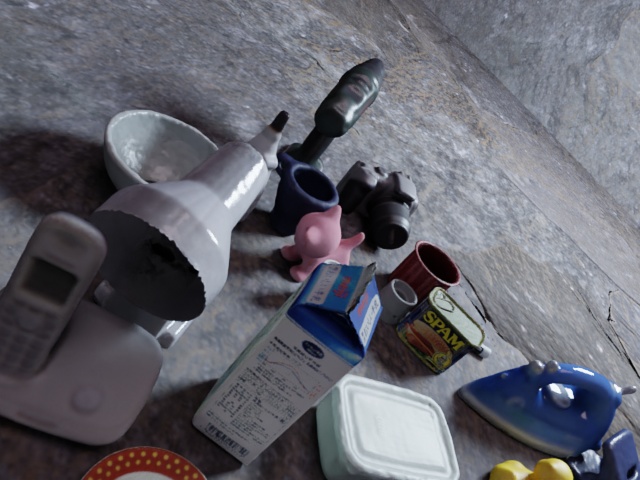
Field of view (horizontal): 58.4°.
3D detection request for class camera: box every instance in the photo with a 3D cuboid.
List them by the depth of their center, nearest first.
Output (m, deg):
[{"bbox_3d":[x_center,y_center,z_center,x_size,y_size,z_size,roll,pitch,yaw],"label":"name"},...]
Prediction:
[{"bbox_3d":[0.111,-0.060,0.994,0.143,0.100,0.136,27,35,-20],"label":"camera"}]

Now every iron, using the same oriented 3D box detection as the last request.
[{"bbox_3d":[0.346,0.228,0.854,0.259,0.141,0.118,23,36,-25],"label":"iron"}]

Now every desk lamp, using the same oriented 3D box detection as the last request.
[{"bbox_3d":[-0.138,0.008,0.551,0.118,0.213,0.203,38,32,-4],"label":"desk lamp"}]

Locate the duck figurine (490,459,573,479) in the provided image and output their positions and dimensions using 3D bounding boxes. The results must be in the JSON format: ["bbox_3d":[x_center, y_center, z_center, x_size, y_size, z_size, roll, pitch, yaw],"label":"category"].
[{"bbox_3d":[0.280,0.312,0.738,0.105,0.086,0.077,25,35,-23],"label":"duck figurine"}]

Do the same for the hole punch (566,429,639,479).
[{"bbox_3d":[0.446,0.349,0.860,0.109,0.091,0.101,1,50,-45],"label":"hole punch"}]

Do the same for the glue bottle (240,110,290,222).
[{"bbox_3d":[-0.089,-0.106,0.775,0.037,0.173,0.078,-5,54,-48],"label":"glue bottle"}]

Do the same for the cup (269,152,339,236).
[{"bbox_3d":[-0.042,-0.062,0.843,0.117,0.094,0.092,48,33,11],"label":"cup"}]

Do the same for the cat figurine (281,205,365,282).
[{"bbox_3d":[0.007,0.003,0.796,0.128,0.117,0.067,8,44,-40],"label":"cat figurine"}]

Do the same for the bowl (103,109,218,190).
[{"bbox_3d":[-0.200,-0.083,0.725,0.168,0.074,0.167,27,35,-20],"label":"bowl"}]

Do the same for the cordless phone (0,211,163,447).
[{"bbox_3d":[-0.186,0.071,0.452,0.148,0.184,0.094,28,35,-20],"label":"cordless phone"}]

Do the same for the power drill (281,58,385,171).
[{"bbox_3d":[0.022,-0.203,0.972,0.076,0.208,0.230,37,33,-6],"label":"power drill"}]
